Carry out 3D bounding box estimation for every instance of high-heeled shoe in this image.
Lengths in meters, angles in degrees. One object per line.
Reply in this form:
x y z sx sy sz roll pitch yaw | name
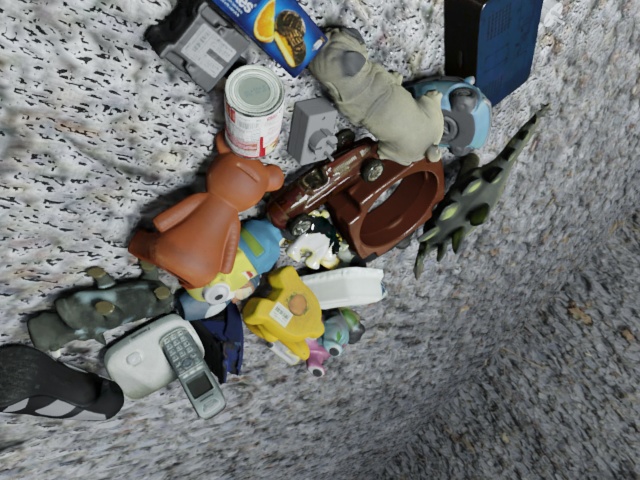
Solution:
-0.406 0.216 0.763 0.249 0.086 0.145 12 145 -21 | high-heeled shoe

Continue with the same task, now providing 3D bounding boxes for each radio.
0.263 -0.307 0.820 0.131 0.073 0.229 -36 151 -8 | radio

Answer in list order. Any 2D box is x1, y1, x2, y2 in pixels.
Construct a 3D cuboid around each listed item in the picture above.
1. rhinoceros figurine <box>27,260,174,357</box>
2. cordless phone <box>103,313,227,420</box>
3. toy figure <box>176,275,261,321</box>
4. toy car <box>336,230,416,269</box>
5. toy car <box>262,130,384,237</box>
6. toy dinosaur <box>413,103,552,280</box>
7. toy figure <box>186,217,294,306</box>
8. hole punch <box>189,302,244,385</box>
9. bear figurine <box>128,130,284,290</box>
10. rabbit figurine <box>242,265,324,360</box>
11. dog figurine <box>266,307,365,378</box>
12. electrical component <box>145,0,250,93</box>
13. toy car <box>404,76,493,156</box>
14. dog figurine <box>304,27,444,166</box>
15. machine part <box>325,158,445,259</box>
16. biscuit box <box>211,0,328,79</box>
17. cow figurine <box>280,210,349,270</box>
-0.298 0.093 0.740 0.190 0.073 0.112 -18 154 -35 | rhinoceros figurine
-0.240 0.222 0.849 0.146 0.184 0.088 -29 152 -17 | cordless phone
-0.160 0.085 0.887 0.154 0.057 0.064 -22 -177 -30 | toy figure
0.115 0.002 1.075 0.202 0.056 0.073 -28 141 -21 | toy car
0.004 -0.090 0.801 0.202 0.089 0.053 -36 152 -4 | toy car
0.290 -0.078 1.028 0.471 0.105 0.198 -63 174 36 | toy dinosaur
-0.126 0.027 0.825 0.180 0.089 0.082 -42 138 -14 | toy figure
-0.168 0.171 0.938 0.092 0.116 0.142 -27 148 -35 | hole punch
-0.147 -0.038 0.710 0.120 0.132 0.196 34 72 -25 | bear figurine
-0.069 0.135 0.966 0.162 0.122 0.173 36 147 -21 | rabbit figurine
0.001 0.178 1.144 0.108 0.192 0.219 -62 177 27 | dog figurine
-0.117 -0.200 0.571 0.075 0.048 0.119 -43 148 8 | electrical component
0.186 -0.202 0.830 0.109 0.162 0.103 78 28 -46 | toy car
0.075 -0.179 0.693 0.121 0.172 0.190 -59 153 10 | dog figurine
0.115 -0.077 0.943 0.201 0.087 0.201 -37 151 -5 | machine part
-0.072 -0.247 0.544 0.063 0.059 0.202 -46 148 11 | biscuit box
-0.003 -0.004 0.933 0.098 0.068 0.167 -52 149 8 | cow figurine
